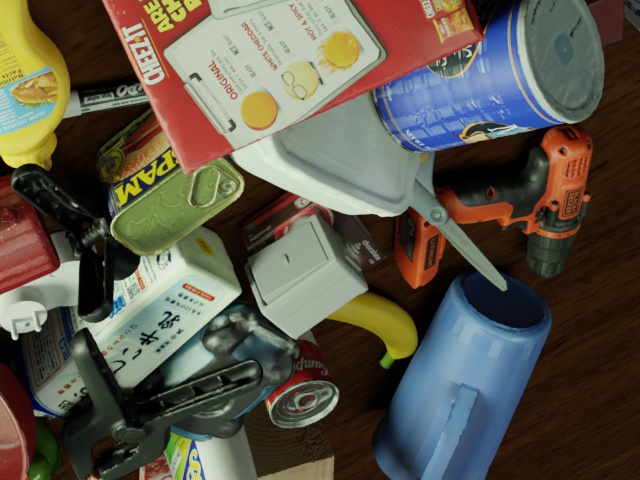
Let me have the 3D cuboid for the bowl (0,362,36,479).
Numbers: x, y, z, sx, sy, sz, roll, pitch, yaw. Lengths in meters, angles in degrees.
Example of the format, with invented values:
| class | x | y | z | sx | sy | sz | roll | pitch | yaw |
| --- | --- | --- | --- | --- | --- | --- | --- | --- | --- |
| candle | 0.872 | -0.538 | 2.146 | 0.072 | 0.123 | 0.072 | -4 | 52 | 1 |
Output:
| class | x | y | z | sx | sy | sz | roll | pitch | yaw |
| --- | --- | --- | --- | --- | --- | --- | --- | --- | --- |
| bowl | -0.291 | 0.147 | 0.886 | 0.162 | 0.162 | 0.055 | -57 | 171 | 31 |

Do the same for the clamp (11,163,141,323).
| class | x | y | z | sx | sy | sz | roll | pitch | yaw |
| --- | --- | --- | --- | --- | --- | --- | --- | --- | --- |
| clamp | -0.176 | -0.011 | 0.802 | 0.039 | 0.171 | 0.120 | -22 | 101 | 4 |

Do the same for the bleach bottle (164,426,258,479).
| class | x | y | z | sx | sy | sz | roll | pitch | yaw |
| --- | --- | --- | --- | --- | --- | --- | --- | --- | --- |
| bleach bottle | -0.090 | 0.245 | 1.006 | 0.068 | 0.251 | 0.103 | 4 | 131 | -30 |

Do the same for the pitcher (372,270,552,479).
| class | x | y | z | sx | sy | sz | roll | pitch | yaw |
| --- | --- | --- | --- | --- | --- | --- | --- | --- | --- |
| pitcher | 0.149 | 0.159 | 1.119 | 0.144 | 0.149 | 0.243 | -6 | 131 | -30 |

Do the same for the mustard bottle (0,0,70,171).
| class | x | y | z | sx | sy | sz | roll | pitch | yaw |
| --- | --- | --- | --- | --- | --- | --- | --- | --- | --- |
| mustard bottle | -0.221 | -0.114 | 0.713 | 0.096 | 0.058 | 0.191 | -20 | 139 | -5 |

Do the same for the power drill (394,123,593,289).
| class | x | y | z | sx | sy | sz | roll | pitch | yaw |
| --- | --- | --- | --- | --- | --- | --- | --- | --- | --- |
| power drill | 0.165 | -0.015 | 1.013 | 0.187 | 0.057 | 0.184 | -16 | 135 | -15 |

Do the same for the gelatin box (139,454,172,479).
| class | x | y | z | sx | sy | sz | roll | pitch | yaw |
| --- | --- | --- | --- | --- | --- | --- | --- | --- | --- |
| gelatin box | -0.146 | 0.234 | 1.135 | 0.089 | 0.030 | 0.073 | -8 | 136 | -19 |

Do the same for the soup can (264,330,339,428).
| class | x | y | z | sx | sy | sz | roll | pitch | yaw |
| --- | --- | --- | --- | --- | --- | --- | --- | --- | --- |
| soup can | -0.030 | 0.118 | 1.017 | 0.068 | 0.102 | 0.068 | -14 | 138 | -13 |

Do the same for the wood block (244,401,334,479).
| class | x | y | z | sx | sy | sz | roll | pitch | yaw |
| --- | --- | --- | --- | --- | --- | --- | --- | --- | --- |
| wood block | -0.041 | 0.271 | 1.181 | 0.090 | 0.091 | 0.206 | -13 | 138 | -13 |

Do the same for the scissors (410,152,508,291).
| class | x | y | z | sx | sy | sz | roll | pitch | yaw |
| --- | --- | --- | --- | --- | --- | --- | --- | --- | --- |
| scissors | 0.105 | -0.042 | 0.918 | 0.201 | 0.016 | 0.096 | 30 | 103 | -12 |

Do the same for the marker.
| class | x | y | z | sx | sy | sz | roll | pitch | yaw |
| --- | --- | --- | --- | --- | --- | --- | --- | --- | --- |
| marker | -0.134 | -0.110 | 0.791 | 0.121 | 0.020 | 0.020 | -12 | 137 | -15 |

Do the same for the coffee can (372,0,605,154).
| class | x | y | z | sx | sy | sz | roll | pitch | yaw |
| --- | --- | --- | --- | --- | --- | --- | --- | --- | --- |
| coffee can | 0.123 | -0.125 | 0.792 | 0.141 | 0.103 | 0.102 | -9 | 157 | 44 |

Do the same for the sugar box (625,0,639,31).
| class | x | y | z | sx | sy | sz | roll | pitch | yaw |
| --- | --- | --- | --- | --- | --- | --- | --- | --- | --- |
| sugar box | 0.229 | -0.226 | 0.797 | 0.048 | 0.093 | 0.176 | -32 | 138 | 8 |

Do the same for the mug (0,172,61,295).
| class | x | y | z | sx | sy | sz | roll | pitch | yaw |
| --- | --- | --- | --- | --- | --- | --- | --- | --- | --- |
| mug | -0.245 | -0.003 | 0.786 | 0.081 | 0.093 | 0.117 | -23 | 170 | -11 |

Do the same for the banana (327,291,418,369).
| class | x | y | z | sx | sy | sz | roll | pitch | yaw |
| --- | --- | --- | --- | --- | --- | --- | --- | --- | --- |
| banana | 0.048 | 0.083 | 1.070 | 0.070 | 0.037 | 0.197 | -38 | 138 | 12 |

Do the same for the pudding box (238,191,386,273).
| class | x | y | z | sx | sy | sz | roll | pitch | yaw |
| --- | --- | --- | --- | --- | --- | --- | --- | --- | --- |
| pudding box | -0.006 | 0.001 | 0.956 | 0.090 | 0.039 | 0.113 | -33 | 138 | 9 |

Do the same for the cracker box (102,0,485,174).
| class | x | y | z | sx | sy | sz | roll | pitch | yaw |
| --- | --- | --- | --- | --- | --- | --- | --- | --- | --- |
| cracker box | -0.025 | -0.161 | 0.694 | 0.213 | 0.072 | 0.164 | -24 | 98 | -1 |

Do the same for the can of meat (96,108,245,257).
| class | x | y | z | sx | sy | sz | roll | pitch | yaw |
| --- | --- | --- | --- | --- | --- | --- | --- | --- | --- |
| can of meat | -0.117 | -0.052 | 0.810 | 0.102 | 0.084 | 0.057 | -35 | 138 | 11 |

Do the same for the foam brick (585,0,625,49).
| class | x | y | z | sx | sy | sz | roll | pitch | yaw |
| --- | --- | --- | --- | --- | --- | --- | --- | --- | --- |
| foam brick | 0.195 | -0.186 | 0.833 | 0.051 | 0.078 | 0.053 | -24 | 140 | -6 |

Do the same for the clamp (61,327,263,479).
| class | x | y | z | sx | sy | sz | roll | pitch | yaw |
| --- | --- | --- | --- | --- | --- | --- | --- | --- | --- |
| clamp | -0.169 | 0.146 | 0.905 | 0.164 | 0.036 | 0.210 | 21 | 130 | -31 |
